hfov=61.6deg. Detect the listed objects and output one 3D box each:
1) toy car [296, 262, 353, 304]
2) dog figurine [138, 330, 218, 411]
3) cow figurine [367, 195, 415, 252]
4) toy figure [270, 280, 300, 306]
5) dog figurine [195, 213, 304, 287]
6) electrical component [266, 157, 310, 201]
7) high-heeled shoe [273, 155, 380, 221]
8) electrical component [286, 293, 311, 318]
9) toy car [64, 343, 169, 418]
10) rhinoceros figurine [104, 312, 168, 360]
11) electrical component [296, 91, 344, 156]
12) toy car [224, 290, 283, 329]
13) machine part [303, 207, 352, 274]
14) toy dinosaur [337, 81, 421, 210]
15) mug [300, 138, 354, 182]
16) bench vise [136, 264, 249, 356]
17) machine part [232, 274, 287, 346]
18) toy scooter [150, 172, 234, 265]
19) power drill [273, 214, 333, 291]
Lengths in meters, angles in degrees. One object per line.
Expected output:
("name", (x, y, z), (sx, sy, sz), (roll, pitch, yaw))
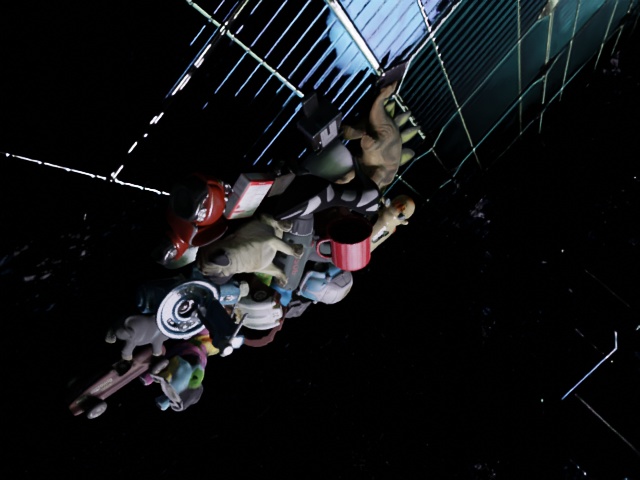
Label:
("toy car", (0.025, 0.104, 1.332), (0.161, 0.103, 0.109), (-24, 153, -44))
("dog figurine", (-0.281, 0.262, 1.192), (0.192, 0.108, 0.219), (-17, -158, 45))
("cow figurine", (0.140, -0.037, 1.273), (0.195, 0.085, 0.127), (-40, 173, 8))
("toy figure", (-0.134, 0.143, 1.310), (0.180, 0.082, 0.089), (-38, -151, 22))
("dog figurine", (-0.151, 0.003, 0.998), (0.190, 0.173, 0.121), (8, 114, -36))
("electrical component", (-0.067, -0.112, 1.022), (0.078, 0.045, 0.102), (-24, 152, -52))
("high-heeled shoe", (0.018, -0.059, 1.015), (0.249, 0.086, 0.145), (-35, 127, -27))
("electrical component", (-0.090, 0.148, 1.426), (0.058, 0.115, 0.134), (-49, 160, 17))
("toy car", (-0.393, 0.257, 1.040), (0.202, 0.089, 0.053), (-33, 158, -30))
("rhinoceros figurine", (-0.319, 0.160, 1.032), (0.190, 0.073, 0.112), (-2, 123, -62))
("electrical component", (0.000, -0.211, 0.953), (0.075, 0.048, 0.119), (-42, 163, -12))
("toy car", (-0.176, 0.145, 1.130), (0.056, 0.202, 0.073), (-65, 153, -53))
("machine part", (-0.015, -0.002, 1.315), (0.201, 0.087, 0.201), (-42, 160, -11))
("toy dinosaur", (0.131, -0.177, 1.206), (0.198, 0.105, 0.470), (-37, 157, -25))
("mug", (0.011, -0.146, 1.081), (0.107, 0.081, 0.109), (-35, 166, 1))
("bench vise", (-0.200, 0.128, 0.964), (0.223, 0.241, 0.128), (13, 107, -44))
("machine part", (-0.162, 0.157, 1.205), (0.179, 0.179, 0.056), (-59, -176, 36))
("toy scooter", (-0.190, -0.040, 0.864), (0.135, 0.075, 0.183), (-22, 154, -51))
("power drill", (-0.002, -0.003, 1.134), (0.207, 0.086, 0.231), (-8, 126, -52))
